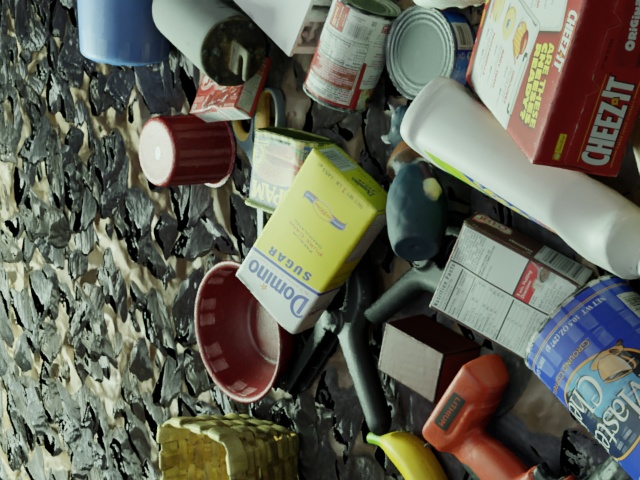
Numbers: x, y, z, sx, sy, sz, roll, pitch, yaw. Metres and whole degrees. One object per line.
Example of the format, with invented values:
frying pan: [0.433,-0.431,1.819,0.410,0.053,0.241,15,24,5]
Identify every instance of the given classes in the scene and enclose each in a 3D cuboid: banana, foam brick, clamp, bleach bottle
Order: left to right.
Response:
clamp: [0.028,0.089,1.090,0.165,0.036,0.210,24,112,50]
clamp: [0.099,0.006,0.996,0.172,0.039,0.120,-19,78,43]
foam brick: [0.101,0.110,0.998,0.078,0.052,0.051,28,117,44]
banana: [0.109,0.262,1.029,0.198,0.037,0.070,65,152,21]
bleach bottle: [0.176,-0.041,0.837,0.068,0.102,0.251,-55,46,6]

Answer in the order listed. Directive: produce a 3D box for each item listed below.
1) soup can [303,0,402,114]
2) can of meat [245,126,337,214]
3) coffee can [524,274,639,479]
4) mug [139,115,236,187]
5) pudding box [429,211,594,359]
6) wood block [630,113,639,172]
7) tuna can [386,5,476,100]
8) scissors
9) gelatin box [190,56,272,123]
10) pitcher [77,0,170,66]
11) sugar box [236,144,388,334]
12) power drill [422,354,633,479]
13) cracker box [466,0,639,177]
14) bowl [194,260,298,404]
soup can: [0.031,-0.182,1.023,0.069,0.068,0.102,44,126,36]
can of meat: [-0.029,-0.070,1.120,0.102,0.057,0.084,21,109,46]
coffee can: [0.238,0.109,0.799,0.140,0.102,0.103,49,130,33]
mug: [-0.165,-0.103,1.254,0.117,0.081,0.093,-12,87,50]
pudding box: [0.160,0.042,0.903,0.114,0.039,0.090,31,121,19]
wood block: [0.292,-0.010,0.727,0.091,0.090,0.206,-22,78,49]
tuna can: [0.101,-0.170,0.969,0.086,0.033,0.086,10,104,48]
scissors: [-0.077,-0.079,1.206,0.096,0.016,0.202,32,118,44]
gelatin box: [-0.100,-0.171,1.184,0.089,0.030,0.073,3,70,49]
pitcher: [-0.230,-0.338,1.272,0.145,0.149,0.243,17,112,31]
sugar box: [-0.007,0.001,1.045,0.093,0.048,0.176,46,122,20]
power drill: [0.181,0.189,0.912,0.188,0.057,0.185,52,131,31]
cracker box: [0.179,-0.159,0.777,0.214,0.072,0.164,-104,25,-66]
bowl: [-0.074,0.100,1.199,0.162,0.055,0.162,10,104,48]
